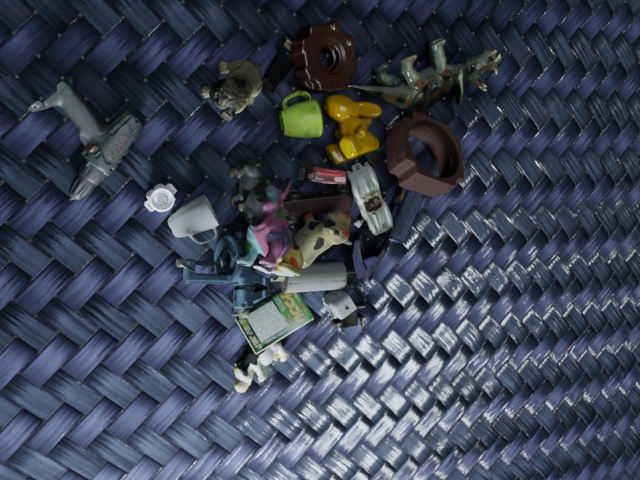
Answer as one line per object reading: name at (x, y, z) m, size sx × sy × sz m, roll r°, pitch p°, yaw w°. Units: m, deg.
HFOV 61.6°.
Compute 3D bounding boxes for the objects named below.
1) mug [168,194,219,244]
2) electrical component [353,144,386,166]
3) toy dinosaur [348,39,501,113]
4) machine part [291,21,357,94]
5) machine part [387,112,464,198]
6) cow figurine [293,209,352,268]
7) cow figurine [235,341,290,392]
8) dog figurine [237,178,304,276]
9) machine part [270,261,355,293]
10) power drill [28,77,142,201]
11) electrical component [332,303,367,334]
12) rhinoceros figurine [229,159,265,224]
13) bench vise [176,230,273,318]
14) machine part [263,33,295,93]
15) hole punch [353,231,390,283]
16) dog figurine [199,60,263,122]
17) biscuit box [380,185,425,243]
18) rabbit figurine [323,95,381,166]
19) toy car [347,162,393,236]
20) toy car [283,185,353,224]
mug at (-0.302, -0.041, 1.288) m, size 0.107 × 0.081 × 0.109 m, roll -23°, pitch 112°, yaw -5°
electrical component at (0.134, -0.235, 1.449) m, size 0.094 × 0.021 × 0.063 m, roll -44°, pitch 112°, yaw -8°
toy dinosaur at (0.273, -0.409, 1.426) m, size 0.405 × 0.131 × 0.192 m, roll -27°, pitch 109°, yaw -8°
machine part at (0.014, -0.447, 1.323) m, size 0.179 × 0.056 × 0.179 m, roll -6°, pitch 101°, yaw -34°
machine part at (0.278, -0.225, 1.430) m, size 0.201 × 0.087 × 0.201 m, roll 14°, pitch 61°, yaw -27°
cow figurine at (-0.003, -0.004, 1.352) m, size 0.195 × 0.127 × 0.085 m, roll -42°, pitch 138°, yaw 11°
cow figurine at (-0.171, 0.318, 1.410) m, size 0.167 × 0.068 × 0.098 m, roll -40°, pitch 106°, yaw -14°
dog figurine at (-0.104, -0.034, 1.272) m, size 0.191 × 0.109 × 0.219 m, roll 23°, pitch 74°, yaw -47°
machine part at (-0.018, 0.098, 1.424) m, size 0.243 × 0.079 × 0.079 m, roll -3°, pitch 101°, yaw -21°
power drill at (-0.519, -0.228, 1.160) m, size 0.232 × 0.086 × 0.207 m, roll -46°, pitch 109°, yaw -9°
electrical component at (0.084, 0.220, 1.505) m, size 0.102 × 0.045 × 0.078 m, roll -2°, pitch 102°, yaw -22°
rhinoceros figurine at (-0.162, -0.106, 1.334) m, size 0.112 × 0.073 × 0.190 m, roll -16°, pitch 104°, yaw -29°
bench vise at (-0.234, 0.082, 1.301) m, size 0.240 × 0.129 × 0.223 m, roll 5°, pitch 91°, yaw -40°
machine part at (-0.094, -0.429, 1.314) m, size 0.084 × 0.039 × 0.139 m, roll 33°, pitch 86°, yaw -32°
hole punch at (0.125, 0.042, 1.447) m, size 0.092 × 0.142 × 0.115 m, roll 22°, pitch 107°, yaw 1°
dog figurine at (-0.177, -0.350, 1.212) m, size 0.121 × 0.191 × 0.172 m, roll 35°, pitch 85°, yaw -24°
biscuit box at (0.235, -0.093, 1.496) m, size 0.063 × 0.059 × 0.202 m, roll 22°, pitch 91°, yaw -24°
rabbit figurine at (0.080, -0.297, 1.370) m, size 0.162 × 0.122 × 0.173 m, roll -28°, pitch 91°, yaw -18°
toy car at (0.132, -0.110, 1.434) m, size 0.073 × 0.056 × 0.201 m, roll -27°, pitch 105°, yaw -11°
toy car at (-0.009, -0.096, 1.402) m, size 0.202 × 0.053 × 0.089 m, roll -8°, pitch 124°, yaw -19°
